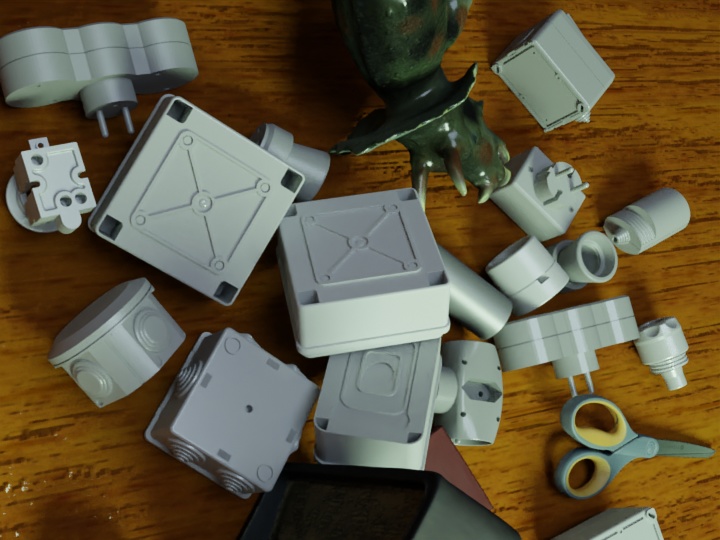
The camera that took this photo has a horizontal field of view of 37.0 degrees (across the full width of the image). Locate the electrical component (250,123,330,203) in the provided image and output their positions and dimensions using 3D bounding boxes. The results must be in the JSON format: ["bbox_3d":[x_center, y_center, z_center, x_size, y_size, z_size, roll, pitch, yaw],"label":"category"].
[{"bbox_3d":[-0.057,-0.080,0.806,0.055,0.045,0.045,27,66,-22],"label":"electrical component"}]

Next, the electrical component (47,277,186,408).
[{"bbox_3d":[-0.158,0.046,0.697,0.080,0.080,0.051,-47,108,-30],"label":"electrical component"}]

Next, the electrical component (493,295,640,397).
[{"bbox_3d":[0.177,0.070,0.899,0.138,0.052,0.073,-10,83,-31],"label":"electrical component"}]

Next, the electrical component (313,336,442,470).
[{"bbox_3d":[0.014,0.089,0.766,0.078,0.057,0.113,8,49,7],"label":"electrical component"}]

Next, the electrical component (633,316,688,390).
[{"bbox_3d":[0.272,0.075,0.958,0.043,0.043,0.062,-22,90,-32],"label":"electrical component"}]

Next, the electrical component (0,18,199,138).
[{"bbox_3d":[-0.177,-0.127,0.745,0.138,0.052,0.073,-13,85,-32],"label":"electrical component"}]

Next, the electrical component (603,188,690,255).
[{"bbox_3d":[0.258,-0.042,0.979,0.081,0.043,0.043,-26,91,-32],"label":"electrical component"}]

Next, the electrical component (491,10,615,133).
[{"bbox_3d":[0.178,-0.173,0.955,0.096,0.062,0.061,47,60,-12],"label":"electrical component"}]

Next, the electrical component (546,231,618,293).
[{"bbox_3d":[0.186,-0.006,0.921,0.045,0.055,0.045,8,74,-28],"label":"electrical component"}]

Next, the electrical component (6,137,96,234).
[{"bbox_3d":[-0.205,-0.052,0.707,0.048,0.055,0.066,-16,86,-32],"label":"electrical component"}]

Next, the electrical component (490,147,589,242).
[{"bbox_3d":[0.161,-0.068,0.910,0.066,0.077,0.047,42,61,-15],"label":"electrical component"}]

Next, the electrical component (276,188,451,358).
[{"bbox_3d":[0.000,0.000,0.768,0.109,0.056,0.108,-8,45,-8],"label":"electrical component"}]

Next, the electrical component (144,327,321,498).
[{"bbox_3d":[-0.086,0.098,0.743,0.100,0.048,0.099,36,63,-18],"label":"electrical component"}]

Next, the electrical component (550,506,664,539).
[{"bbox_3d":[0.193,0.235,0.862,0.096,0.061,0.061,-17,87,-32],"label":"electrical component"}]

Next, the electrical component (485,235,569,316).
[{"bbox_3d":[0.137,0.003,0.893,0.055,0.055,0.047,-40,95,-31],"label":"electrical component"}]

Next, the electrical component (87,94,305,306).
[{"bbox_3d":[-0.112,-0.048,0.739,0.109,0.056,0.108,31,88,-20],"label":"electrical component"}]

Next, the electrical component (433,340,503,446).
[{"bbox_3d":[0.068,0.094,0.835,0.079,0.043,0.077,11,72,-28],"label":"electrical component"}]
